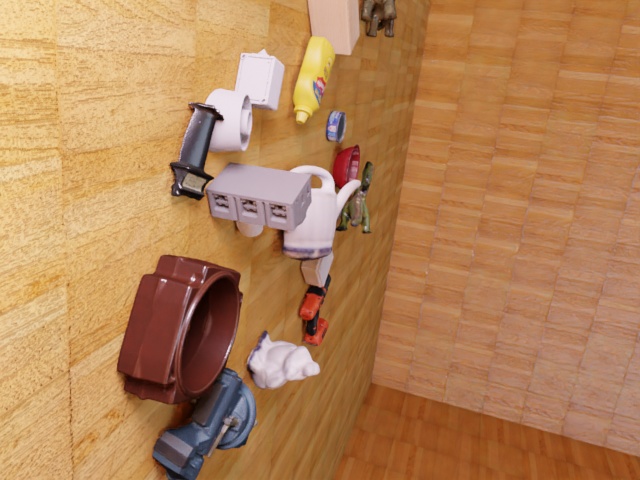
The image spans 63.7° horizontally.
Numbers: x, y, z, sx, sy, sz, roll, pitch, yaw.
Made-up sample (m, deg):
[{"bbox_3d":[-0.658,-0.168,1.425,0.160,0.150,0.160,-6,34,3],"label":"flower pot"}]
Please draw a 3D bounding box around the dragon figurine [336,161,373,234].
[{"bbox_3d":[0.129,-0.141,1.676,0.408,0.122,0.244,86,14,-86],"label":"dragon figurine"}]

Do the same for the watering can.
[{"bbox_3d":[0.004,-0.063,1.250,0.348,0.104,0.224,-2,98,-55],"label":"watering can"}]

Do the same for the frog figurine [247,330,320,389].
[{"bbox_3d":[-0.075,0.288,1.177,0.138,0.160,0.121,-27,129,-71],"label":"frog figurine"}]
